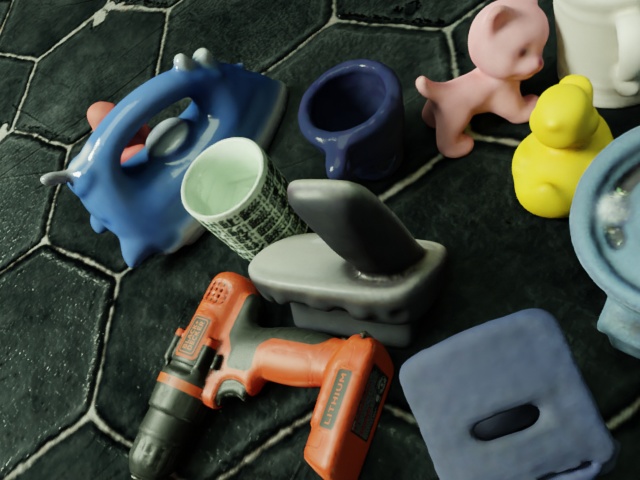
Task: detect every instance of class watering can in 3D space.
[{"bbox_3d":[0.220,-0.203,0.421,0.101,0.195,0.172,-23,54,12],"label":"watering can"}]

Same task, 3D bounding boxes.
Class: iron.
[{"bbox_3d":[-0.147,-0.107,0.575,0.118,0.142,0.258,33,80,36],"label":"iron"}]

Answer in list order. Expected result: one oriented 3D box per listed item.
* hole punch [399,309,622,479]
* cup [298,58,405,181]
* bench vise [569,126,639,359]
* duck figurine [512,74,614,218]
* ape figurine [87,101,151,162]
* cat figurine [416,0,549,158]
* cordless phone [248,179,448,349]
[{"bbox_3d":[0.117,0.108,0.354,0.108,0.091,0.101,-25,54,11],"label":"hole punch"},{"bbox_3d":[0.037,-0.084,0.503,0.091,0.095,0.118,-2,61,25],"label":"cup"},{"bbox_3d":[0.210,-0.054,0.323,0.121,0.220,0.207,5,65,28],"label":"bench vise"},{"bbox_3d":[0.182,-0.075,0.433,0.077,0.086,0.105,14,69,32],"label":"duck figurine"},{"bbox_3d":[-0.225,-0.120,0.652,0.076,0.092,0.078,-16,56,17],"label":"ape figurine"},{"bbox_3d":[0.138,-0.146,0.476,0.127,0.118,0.067,-29,54,8],"label":"cat figurine"},{"bbox_3d":[0.004,0.001,0.412,0.147,0.186,0.094,2,63,27],"label":"cordless phone"}]
